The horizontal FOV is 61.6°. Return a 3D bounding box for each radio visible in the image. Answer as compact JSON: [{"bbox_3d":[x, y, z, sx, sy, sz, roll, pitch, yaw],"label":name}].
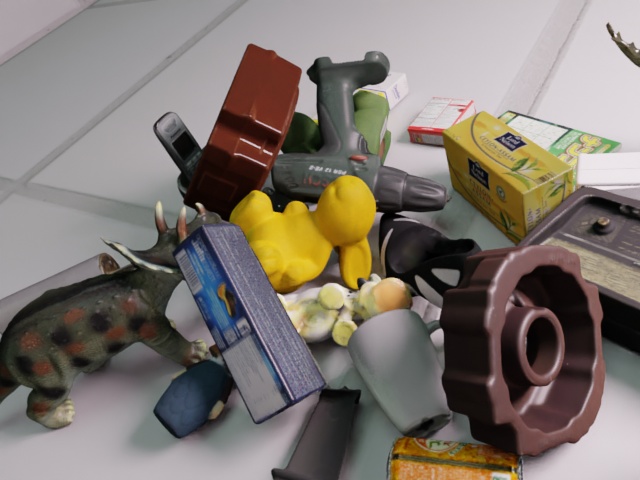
[{"bbox_3d":[0.319,0.037,0.508,0.131,0.073,0.230,-41,44,-18],"label":"radio"}]

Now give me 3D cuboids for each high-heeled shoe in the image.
[{"bbox_3d":[0.111,0.004,0.589,0.086,0.145,0.249,-28,42,-6],"label":"high-heeled shoe"}]

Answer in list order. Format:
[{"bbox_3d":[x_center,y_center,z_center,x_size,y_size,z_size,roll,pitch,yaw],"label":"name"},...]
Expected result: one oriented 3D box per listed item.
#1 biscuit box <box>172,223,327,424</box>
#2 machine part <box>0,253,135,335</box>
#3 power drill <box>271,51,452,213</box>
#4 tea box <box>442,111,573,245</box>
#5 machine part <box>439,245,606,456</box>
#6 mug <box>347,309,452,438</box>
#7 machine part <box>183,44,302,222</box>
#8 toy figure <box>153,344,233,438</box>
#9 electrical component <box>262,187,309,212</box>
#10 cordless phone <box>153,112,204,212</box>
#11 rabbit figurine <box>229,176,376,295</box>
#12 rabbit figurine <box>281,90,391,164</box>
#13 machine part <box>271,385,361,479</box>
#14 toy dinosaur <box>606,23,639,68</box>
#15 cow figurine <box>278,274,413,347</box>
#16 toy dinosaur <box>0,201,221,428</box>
[{"bbox_3d":[-0.076,0.078,0.552,0.059,0.063,0.203,-38,72,28],"label":"biscuit box"},{"bbox_3d":[-0.376,0.086,0.785,0.243,0.079,0.079,-26,41,0],"label":"machine part"},{"bbox_3d":[0.054,-0.135,0.706,0.232,0.086,0.207,0,84,13],"label":"power drill"},{"bbox_3d":[0.225,-0.075,0.657,0.068,0.098,0.170,-27,39,-3],"label":"tea box"},{"bbox_3d":[0.171,0.087,0.450,0.056,0.179,0.179,-6,38,54],"label":"machine part"},{"bbox_3d":[0.094,0.129,0.521,0.110,0.080,0.107,-19,51,-3],"label":"mug"},{"bbox_3d":[-0.103,-0.138,0.724,0.087,0.201,0.201,21,52,-16],"label":"machine part"},{"bbox_3d":[-0.117,0.150,0.608,0.154,0.064,0.058,-43,6,-28],"label":"toy figure"},{"bbox_3d":[-0.064,-0.051,0.821,0.094,0.021,0.063,28,62,35],"label":"electrical component"},{"bbox_3d":[-0.181,-0.140,0.852,0.089,0.184,0.146,7,50,37],"label":"cordless phone"},{"bbox_3d":[-0.001,-0.002,0.640,0.173,0.162,0.122,-36,36,21],"label":"rabbit figurine"},{"bbox_3d":[0.010,-0.136,0.813,0.170,0.121,0.159,12,73,16],"label":"rabbit figurine"},{"bbox_3d":[0.000,0.203,0.512,0.084,0.039,0.139,1,48,34],"label":"machine part"},{"bbox_3d":[0.512,-0.128,0.501,0.472,0.198,0.105,19,53,37],"label":"toy dinosaur"},{"bbox_3d":[0.024,0.080,0.603,0.167,0.098,0.068,-12,86,14],"label":"cow figurine"},{"bbox_3d":[-0.279,0.103,0.634,0.405,0.191,0.131,-29,39,-8],"label":"toy dinosaur"}]
